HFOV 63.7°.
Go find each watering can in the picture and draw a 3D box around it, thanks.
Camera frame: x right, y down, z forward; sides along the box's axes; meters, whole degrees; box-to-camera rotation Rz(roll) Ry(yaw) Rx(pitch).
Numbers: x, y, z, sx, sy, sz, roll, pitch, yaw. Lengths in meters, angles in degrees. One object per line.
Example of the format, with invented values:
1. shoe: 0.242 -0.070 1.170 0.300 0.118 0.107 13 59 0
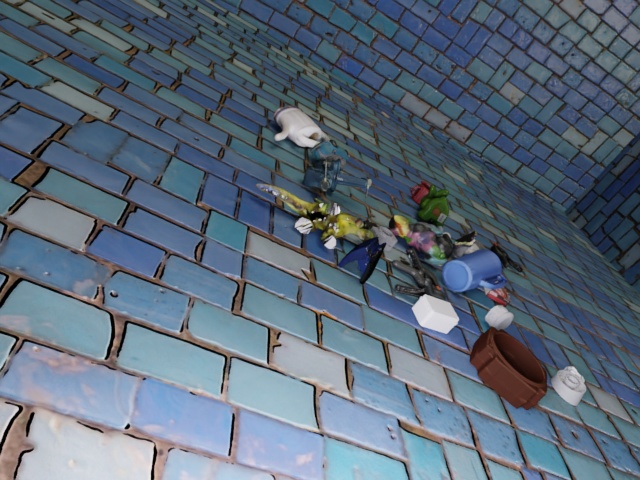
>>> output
1. watering can: -0.099 -0.431 1.978 0.348 0.102 0.227 -4 45 -52

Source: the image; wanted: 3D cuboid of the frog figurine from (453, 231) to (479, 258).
1. frog figurine: 0.581 0.066 1.983 0.139 0.122 0.158 -74 144 -72

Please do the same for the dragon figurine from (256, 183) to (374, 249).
1. dragon figurine: 0.005 -0.078 1.555 0.410 0.121 0.244 32 9 -2
